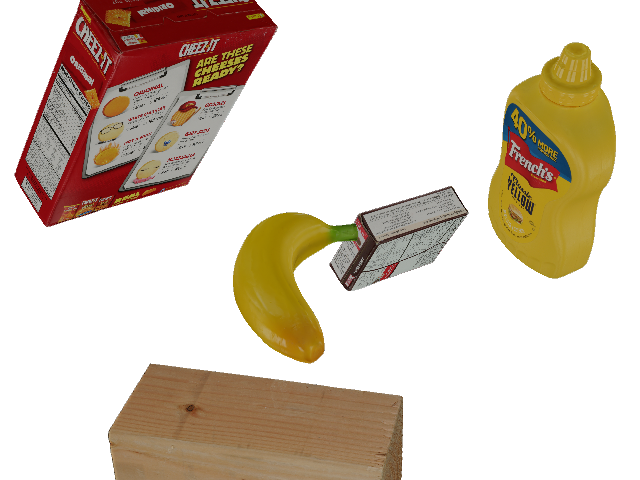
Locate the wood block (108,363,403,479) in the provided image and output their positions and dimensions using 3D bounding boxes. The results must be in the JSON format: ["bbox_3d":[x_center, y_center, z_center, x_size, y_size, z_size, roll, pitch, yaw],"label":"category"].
[{"bbox_3d":[-0.045,0.166,0.820,0.206,0.090,0.090,6,32,13],"label":"wood block"}]

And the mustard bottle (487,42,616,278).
[{"bbox_3d":[0.171,-0.064,0.781,0.058,0.096,0.192,-21,-38,-17],"label":"mustard bottle"}]

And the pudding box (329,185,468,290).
[{"bbox_3d":[0.074,-0.002,1.017,0.113,0.039,0.090,-19,-25,-30],"label":"pudding box"}]

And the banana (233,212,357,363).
[{"bbox_3d":[-0.020,0.019,0.660,0.070,0.037,0.197,-1,22,9],"label":"banana"}]

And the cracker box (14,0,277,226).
[{"bbox_3d":[-0.155,-0.119,0.914,0.163,0.072,0.214,-21,-24,-42],"label":"cracker box"}]
